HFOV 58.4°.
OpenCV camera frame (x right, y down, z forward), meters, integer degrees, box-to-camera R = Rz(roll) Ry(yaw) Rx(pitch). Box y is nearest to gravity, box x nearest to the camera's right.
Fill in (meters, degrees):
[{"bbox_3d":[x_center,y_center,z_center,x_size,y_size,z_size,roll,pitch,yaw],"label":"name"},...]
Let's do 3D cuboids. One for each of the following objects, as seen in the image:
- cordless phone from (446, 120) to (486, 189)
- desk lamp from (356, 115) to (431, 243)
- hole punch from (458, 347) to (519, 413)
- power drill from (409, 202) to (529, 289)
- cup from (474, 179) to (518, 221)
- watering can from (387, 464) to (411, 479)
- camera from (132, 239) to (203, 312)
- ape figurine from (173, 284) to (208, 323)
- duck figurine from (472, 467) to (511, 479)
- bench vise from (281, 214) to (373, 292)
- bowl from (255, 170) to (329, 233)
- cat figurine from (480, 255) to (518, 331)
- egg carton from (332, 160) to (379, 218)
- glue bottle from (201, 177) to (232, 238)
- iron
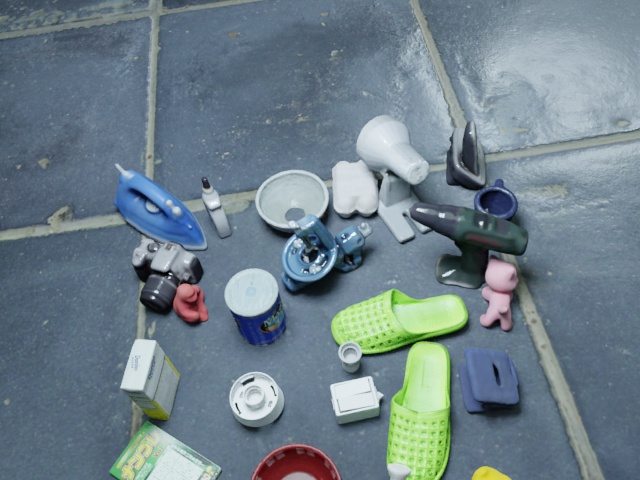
[{"bbox_3d":[0.344,-0.221,1.313,0.094,0.185,0.147,0,56,5],"label":"cordless phone"},{"bbox_3d":[0.174,-0.140,1.255,0.118,0.214,0.202,-25,58,-12],"label":"desk lamp"},{"bbox_3d":[0.313,0.253,1.054,0.101,0.091,0.108,-5,56,1],"label":"hole punch"},{"bbox_3d":[0.287,0.011,1.147,0.229,0.209,0.075,8,57,10],"label":"power drill"},{"bbox_3d":[0.381,-0.068,1.261,0.091,0.095,0.118,11,58,12],"label":"cup"},{"bbox_3d":[0.109,0.440,0.883,0.101,0.194,0.172,-11,56,-2],"label":"watering can"},{"bbox_3d":[-0.344,0.074,1.221,0.143,0.101,0.137,14,58,14],"label":"camera"},{"bbox_3d":[-0.271,0.124,1.187,0.076,0.092,0.078,13,58,13],"label":"ape figurine"},{"bbox_3d":[0.299,0.421,0.945,0.077,0.086,0.104,-28,59,-14],"label":"duck figurine"},{"bbox_3d":[0.002,-0.003,1.173,0.121,0.220,0.208,38,67,26],"label":"bench vise"},{"bbox_3d":[-0.060,-0.076,1.315,0.167,0.075,0.167,-2,56,3],"label":"bowl"},{"bbox_3d":[0.360,0.099,1.137,0.067,0.118,0.128,5,57,8],"label":"cat figurine"},{"bbox_3d":[0.083,-0.121,1.336,0.107,0.069,0.150,-4,56,2],"label":"egg carton"},{"bbox_3d":[-0.237,-0.080,1.272,0.037,0.173,0.078,-26,58,-12],"label":"glue bottle"},{"bbox_3d":[-0.364,-0.078,1.300,0.257,0.141,0.119,30,63,22],"label":"iron"}]
